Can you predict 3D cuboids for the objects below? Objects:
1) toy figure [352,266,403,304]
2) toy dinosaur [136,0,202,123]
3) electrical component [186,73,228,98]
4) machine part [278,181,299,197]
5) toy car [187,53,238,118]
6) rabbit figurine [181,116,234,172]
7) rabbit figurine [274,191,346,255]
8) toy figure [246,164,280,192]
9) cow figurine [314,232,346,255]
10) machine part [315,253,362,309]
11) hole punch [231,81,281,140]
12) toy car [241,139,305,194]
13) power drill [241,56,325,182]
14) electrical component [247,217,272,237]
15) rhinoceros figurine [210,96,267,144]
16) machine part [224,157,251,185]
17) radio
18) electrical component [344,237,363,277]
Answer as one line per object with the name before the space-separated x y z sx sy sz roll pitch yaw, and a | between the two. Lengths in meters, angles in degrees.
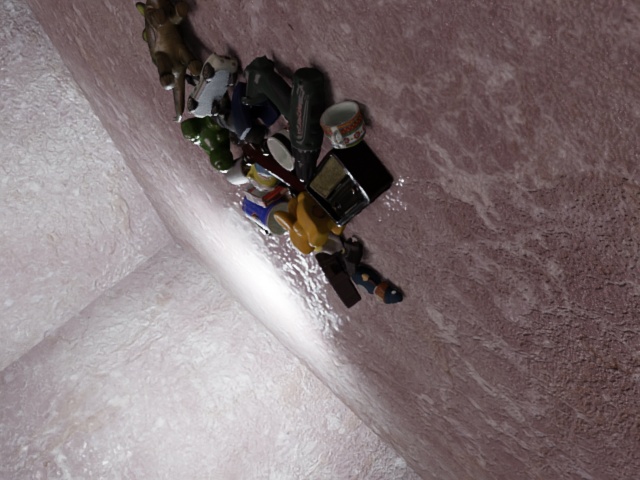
toy figure | 0.150 0.124 1.402 0.155 0.064 0.057 36 112 35
toy dinosaur | -0.368 -0.459 1.313 0.199 0.105 0.470 55 151 38
electrical component | -0.298 -0.408 1.389 0.119 0.048 0.074 32 154 41
machine part | -0.057 -0.106 1.449 0.138 0.039 0.084 53 169 -17
toy car | -0.255 -0.358 1.265 0.201 0.073 0.056 -41 56 49
rabbit figurine | -0.306 -0.269 1.527 0.159 0.121 0.170 -144 31 -82
rabbit figurine | -0.036 -0.030 1.330 0.162 0.122 0.173 37 144 9
toy figure | -0.130 -0.192 1.382 0.082 0.089 0.180 42 151 12
cow figurine | -0.003 -0.007 1.465 0.098 0.068 0.168 19 -176 -38
machine part | 0.052 0.103 1.502 0.179 0.056 0.179 58 -179 -1
hole punch | -0.167 -0.303 1.245 0.115 0.092 0.142 55 164 -5
toy car | -0.094 -0.177 1.278 0.202 0.053 0.089 33 152 -28
power drill | -0.071 -0.253 1.072 0.207 0.086 0.231 49 146 30
electrical component | -0.191 -0.088 1.749 0.115 0.058 0.134 40 159 19
rhinoceros figurine | -0.213 -0.297 1.374 0.191 0.073 0.111 34 154 39
machine part | -0.219 -0.204 1.560 0.079 0.079 0.243 55 161 -15
radio | 0.054 -0.116 1.124 0.131 0.073 0.229 50 162 0
electrical component | 0.082 0.040 1.379 0.045 0.078 0.102 18 157 14
